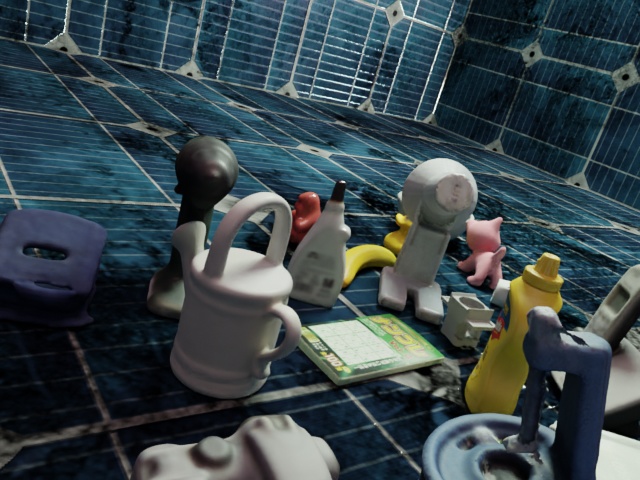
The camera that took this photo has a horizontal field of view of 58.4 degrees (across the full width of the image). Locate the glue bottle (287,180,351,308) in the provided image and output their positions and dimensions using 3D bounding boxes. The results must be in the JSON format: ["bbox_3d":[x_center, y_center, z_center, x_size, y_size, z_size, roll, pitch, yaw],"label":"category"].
[{"bbox_3d":[0.007,0.003,0.761,0.078,0.173,0.037,15,20,-3],"label":"glue bottle"}]

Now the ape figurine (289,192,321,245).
[{"bbox_3d":[-0.026,-0.038,0.963,0.076,0.092,0.078,19,20,6],"label":"ape figurine"}]

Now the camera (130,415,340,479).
[{"bbox_3d":[-0.036,0.183,0.352,0.144,0.101,0.136,5,23,-30],"label":"camera"}]

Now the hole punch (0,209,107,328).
[{"bbox_3d":[-0.279,0.027,0.587,0.109,0.091,0.101,11,21,-16],"label":"hole punch"}]

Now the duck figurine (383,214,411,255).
[{"bbox_3d":[0.177,-0.011,1.063,0.104,0.086,0.078,25,21,22],"label":"duck figurine"}]

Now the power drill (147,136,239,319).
[{"bbox_3d":[-0.141,-0.021,0.652,0.076,0.208,0.229,10,21,-17],"label":"power drill"}]

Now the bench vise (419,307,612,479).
[{"bbox_3d":[0.173,0.155,0.419,0.208,0.220,0.121,10,21,-19],"label":"bench vise"}]

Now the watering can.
[{"bbox_3d":[-0.084,0.041,0.553,0.172,0.194,0.101,21,20,13],"label":"watering can"}]

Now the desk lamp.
[{"bbox_3d":[0.173,-0.013,0.877,0.118,0.213,0.203,17,20,1],"label":"desk lamp"}]

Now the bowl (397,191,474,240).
[{"bbox_3d":[0.233,-0.041,1.204,0.167,0.075,0.167,15,20,-5],"label":"bowl"}]

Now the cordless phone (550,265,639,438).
[{"bbox_3d":[0.367,0.128,0.698,0.094,0.185,0.147,14,20,-6],"label":"cordless phone"}]

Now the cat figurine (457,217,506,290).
[{"bbox_3d":[0.305,0.014,1.050,0.067,0.118,0.127,12,20,-12],"label":"cat figurine"}]
